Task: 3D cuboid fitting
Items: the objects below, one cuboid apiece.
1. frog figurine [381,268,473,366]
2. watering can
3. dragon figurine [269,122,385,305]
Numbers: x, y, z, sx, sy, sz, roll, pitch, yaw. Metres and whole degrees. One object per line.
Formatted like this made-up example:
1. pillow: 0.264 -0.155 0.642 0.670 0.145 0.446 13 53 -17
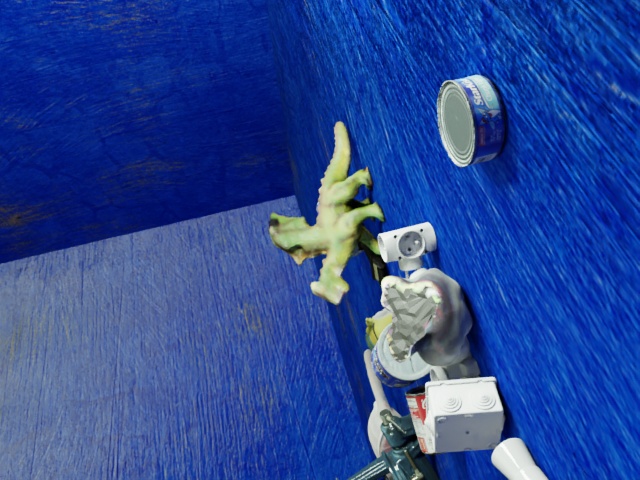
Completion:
1. frog figurine: 0.163 0.109 0.720 0.158 0.121 0.140 23 -147 -50
2. watering can: 0.175 0.478 1.339 0.225 0.104 0.347 -163 59 -83
3. dragon figurine: 0.003 -0.056 1.117 0.120 0.243 0.417 78 175 -66
